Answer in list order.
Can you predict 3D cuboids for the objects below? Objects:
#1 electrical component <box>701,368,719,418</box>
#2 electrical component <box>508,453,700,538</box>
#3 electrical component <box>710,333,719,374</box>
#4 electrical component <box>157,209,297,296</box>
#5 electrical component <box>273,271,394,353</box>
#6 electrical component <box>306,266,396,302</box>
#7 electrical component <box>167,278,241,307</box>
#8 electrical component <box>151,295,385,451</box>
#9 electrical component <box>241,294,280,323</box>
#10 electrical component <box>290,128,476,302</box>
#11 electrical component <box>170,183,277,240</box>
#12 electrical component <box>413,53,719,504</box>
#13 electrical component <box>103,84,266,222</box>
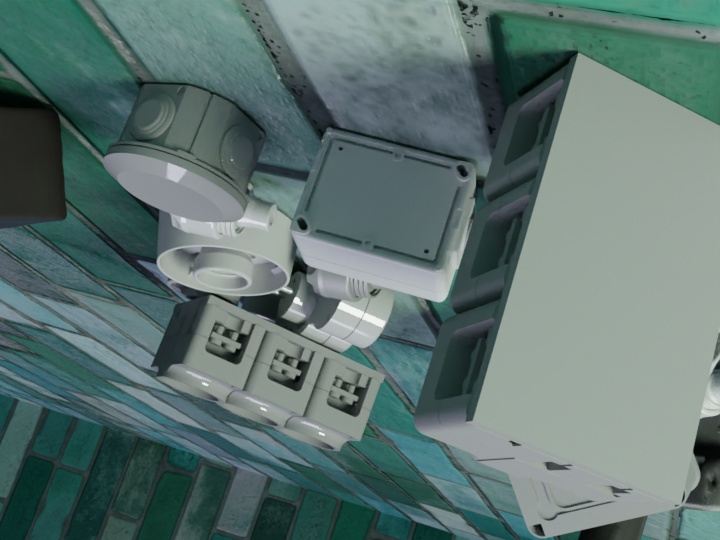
[{"bbox_3d":[0.232,0.080,0.716,0.035,0.035,0.061,23,161,-14],"label":"electrical component"},{"bbox_3d":[0.160,0.125,0.720,0.113,0.078,0.057,-21,178,26],"label":"electrical component"},{"bbox_3d":[0.169,0.043,0.646,0.079,0.044,0.077,17,164,7],"label":"electrical component"},{"bbox_3d":[-0.091,-0.022,0.732,0.099,0.064,0.099,5,158,2],"label":"electrical component"},{"bbox_3d":[-0.037,0.025,0.802,0.074,0.052,0.138,24,163,-19],"label":"electrical component"},{"bbox_3d":[0.000,0.000,0.697,0.062,0.043,0.043,11,162,22],"label":"electrical component"},{"bbox_3d":[-0.110,-0.002,0.806,0.055,0.047,0.055,17,163,5],"label":"electrical component"},{"bbox_3d":[-0.072,0.081,0.813,0.150,0.061,0.089,27,163,-21],"label":"electrical component"},{"bbox_3d":[-0.080,0.042,0.888,0.043,0.062,0.043,18,164,5],"label":"electrical component"},{"bbox_3d":[0.020,-0.025,0.560,0.096,0.061,0.061,16,163,11],"label":"electrical component"},{"bbox_3d":[-0.083,-0.039,0.662,0.062,0.043,0.043,14,163,10],"label":"electrical component"},{"bbox_3d":[0.089,0.007,0.427,0.089,0.150,0.062,23,162,-15],"label":"electrical component"},{"bbox_3d":[-0.094,-0.062,0.586,0.080,0.051,0.080,17,164,5],"label":"electrical component"}]
